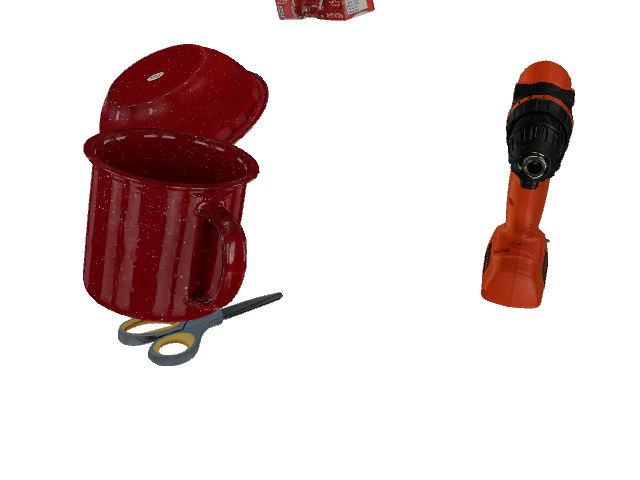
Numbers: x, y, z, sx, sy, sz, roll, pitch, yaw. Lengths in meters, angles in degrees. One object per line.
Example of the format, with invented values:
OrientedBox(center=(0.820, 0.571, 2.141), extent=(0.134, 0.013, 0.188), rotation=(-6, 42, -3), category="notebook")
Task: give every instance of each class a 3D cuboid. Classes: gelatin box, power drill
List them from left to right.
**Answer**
OrientedBox(center=(-0.005, -0.194, 0.752), extent=(0.030, 0.073, 0.089), rotation=(-26, 24, -28), category="gelatin box")
OrientedBox(center=(0.175, -0.039, 0.897), extent=(0.057, 0.188, 0.184), rotation=(11, 31, 11), category="power drill")

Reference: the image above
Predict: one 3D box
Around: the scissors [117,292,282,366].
OrientedBox(center=(-0.115, 0.094, 1.149), extent=(0.201, 0.016, 0.096), rotation=(-8, 31, -24), category="scissors")

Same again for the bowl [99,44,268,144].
OrientedBox(center=(-0.128, -0.120, 0.911), extent=(0.162, 0.055, 0.162), rotation=(-17, 36, 13), category="bowl")

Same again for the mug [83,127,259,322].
OrientedBox(center=(-0.077, -0.004, 0.570), extent=(0.093, 0.081, 0.117), rotation=(-10, 29, -41), category="mug")
